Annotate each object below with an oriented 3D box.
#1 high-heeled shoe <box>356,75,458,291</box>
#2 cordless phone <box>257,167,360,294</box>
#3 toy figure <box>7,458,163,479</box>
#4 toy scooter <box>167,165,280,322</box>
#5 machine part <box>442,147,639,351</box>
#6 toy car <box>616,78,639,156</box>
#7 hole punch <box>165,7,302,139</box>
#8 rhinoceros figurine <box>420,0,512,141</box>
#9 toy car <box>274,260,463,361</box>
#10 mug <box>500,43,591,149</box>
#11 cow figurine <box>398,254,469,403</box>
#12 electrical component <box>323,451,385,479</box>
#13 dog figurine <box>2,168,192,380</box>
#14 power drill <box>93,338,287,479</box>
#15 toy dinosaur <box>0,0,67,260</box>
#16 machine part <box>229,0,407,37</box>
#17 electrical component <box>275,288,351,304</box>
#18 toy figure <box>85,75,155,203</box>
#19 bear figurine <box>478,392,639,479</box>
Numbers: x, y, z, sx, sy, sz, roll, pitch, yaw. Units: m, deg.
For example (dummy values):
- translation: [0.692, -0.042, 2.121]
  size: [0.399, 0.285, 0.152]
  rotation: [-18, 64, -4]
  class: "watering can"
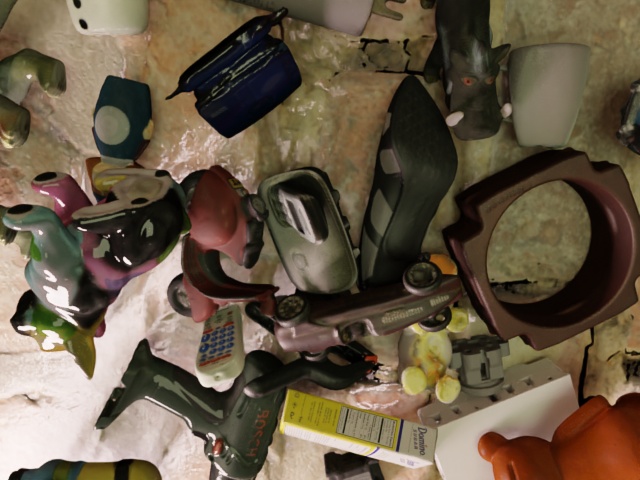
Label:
- translation: [0.085, -0.053, 0.627]
  size: [0.086, 0.145, 0.248]
  rotation: [9, 73, -21]
  class: "high-heeled shoe"
- translation: [-0.001, -0.001, 0.554]
  size: [0.089, 0.184, 0.146]
  rotation: [-21, 103, -5]
  class: "cordless phone"
- translation: [-0.283, 0.305, 0.649]
  size: [0.180, 0.082, 0.089]
  rotation: [12, 103, -5]
  class: "toy figure"
- translation: [-0.098, 0.016, 0.588]
  size: [0.135, 0.075, 0.183]
  rotation: [19, 107, 24]
  class: "toy scooter"
- translation: [0.263, 0.009, 0.632]
  size: [0.201, 0.087, 0.200]
  rotation: [-27, 103, 2]
  class: "machine part"
- translation: [0.403, -0.132, 0.604]
  size: [0.162, 0.103, 0.109]
  rotation: [8, 104, -3]
  class: "toy car"
- translation: [-0.078, -0.162, 0.551]
  size: [0.142, 0.116, 0.092]
  rotation: [-33, 112, 3]
  class: "hole punch"
- translation: [0.157, -0.200, 0.563]
  size: [0.073, 0.112, 0.190]
  rotation: [-7, 95, -6]
  class: "rhinoceros figurine"
- translation: [0.050, 0.080, 0.563]
  size: [0.202, 0.053, 0.089]
  rotation: [-14, 135, 9]
  class: "toy car"
- translation: [0.237, -0.155, 0.595]
  size: [0.110, 0.081, 0.107]
  rotation: [2, 97, 22]
  class: "mug"
- translation: [0.131, 0.101, 0.645]
  size: [0.068, 0.098, 0.167]
  rotation: [9, 83, -2]
  class: "cow figurine"
- translation: [0.053, 0.330, 0.703]
  size: [0.075, 0.048, 0.119]
  rotation: [-13, 102, -2]
  class: "electrical component"
- translation: [-0.228, 0.040, 0.560]
  size: [0.192, 0.109, 0.219]
  rotation: [-3, 124, -11]
  class: "dog figurine"
- translation: [-0.155, 0.223, 0.643]
  size: [0.207, 0.086, 0.232]
  rotation: [27, 97, -7]
  class: "power drill"
- translation: [-0.375, -0.097, 0.531]
  size: [0.192, 0.131, 0.404]
  rotation: [13, 98, -9]
  class: "toy dinosaur"
- translation: [-0.028, -0.267, 0.547]
  size: [0.243, 0.079, 0.079]
  rotation: [12, 101, -9]
  class: "machine part"
- translation: [-0.007, 0.074, 0.631]
  size: [0.094, 0.063, 0.021]
  rotation: [-5, 103, -6]
  class: "electrical component"
- translation: [-0.219, -0.096, 0.580]
  size: [0.064, 0.058, 0.154]
  rotation: [21, 105, 30]
  class: "toy figure"
- translation: [0.299, 0.258, 0.624]
  size: [0.196, 0.132, 0.120]
  rotation: [-31, 60, 27]
  class: "bear figurine"
